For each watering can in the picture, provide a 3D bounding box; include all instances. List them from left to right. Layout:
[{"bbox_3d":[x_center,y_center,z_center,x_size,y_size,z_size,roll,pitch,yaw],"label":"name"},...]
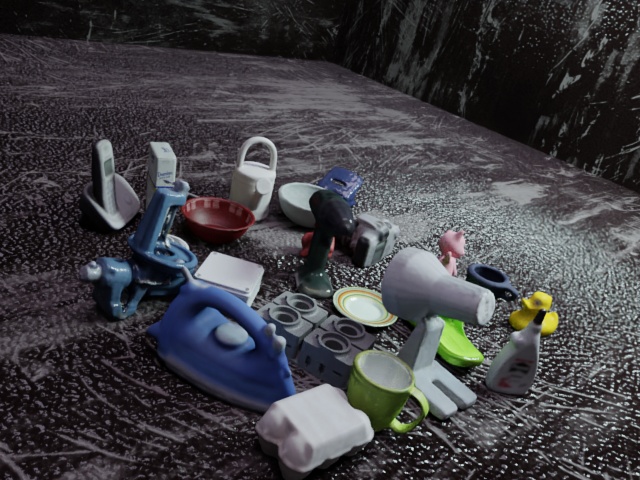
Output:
[{"bbox_3d":[-0.152,-0.147,1.355,0.101,0.194,0.172,-10,35,-41],"label":"watering can"}]

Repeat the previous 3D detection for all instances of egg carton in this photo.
[{"bbox_3d":[-0.007,0.256,0.771,0.151,0.069,0.107,-9,35,-41],"label":"egg carton"}]

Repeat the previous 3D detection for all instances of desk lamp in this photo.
[{"bbox_3d":[0.188,0.141,0.941,0.118,0.213,0.202,-11,36,-42],"label":"desk lamp"}]

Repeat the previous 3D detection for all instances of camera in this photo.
[{"bbox_3d":[0.099,-0.019,1.343,0.136,0.101,0.143,28,29,25],"label":"camera"}]

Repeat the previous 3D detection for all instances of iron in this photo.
[{"bbox_3d":[-0.125,0.145,0.845,0.257,0.141,0.119,25,28,20],"label":"iron"}]

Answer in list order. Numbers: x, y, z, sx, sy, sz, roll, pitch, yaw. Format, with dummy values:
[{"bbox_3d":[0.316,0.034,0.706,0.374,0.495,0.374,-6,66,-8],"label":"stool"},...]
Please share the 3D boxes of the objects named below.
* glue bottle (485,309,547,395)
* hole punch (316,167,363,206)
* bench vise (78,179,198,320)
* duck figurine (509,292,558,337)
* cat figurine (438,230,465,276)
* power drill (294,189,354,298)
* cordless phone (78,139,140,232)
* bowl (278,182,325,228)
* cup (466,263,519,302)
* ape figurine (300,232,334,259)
[{"bbox_3d":[0.347,0.189,0.980,0.078,0.173,0.037,9,26,-13],"label":"glue bottle"},{"bbox_3d":[0.052,-0.140,1.571,0.108,0.091,0.101,26,28,21],"label":"hole punch"},{"bbox_3d":[-0.276,0.016,0.931,0.121,0.220,0.208,22,27,15],"label":"bench vise"},{"bbox_3d":[0.463,0.152,1.217,0.105,0.086,0.077,9,27,-13],"label":"duck figurine"},{"bbox_3d":[0.301,0.030,1.336,0.067,0.118,0.128,22,27,13],"label":"cat figurine"},{"bbox_3d":[0.010,0.004,1.125,0.076,0.208,0.229,8,27,-15],"label":"power drill"},{"bbox_3d":[-0.423,-0.123,1.168,0.094,0.185,0.147,14,26,-2],"label":"cordless phone"},{"bbox_3d":[-0.027,-0.076,1.418,0.167,0.075,0.167,12,26,-6],"label":"bowl"},{"bbox_3d":[0.356,0.117,1.218,0.117,0.095,0.092,32,30,31],"label":"cup"},{"bbox_3d":[0.003,-0.002,1.267,0.076,0.092,0.077,-11,36,-42],"label":"ape figurine"}]
